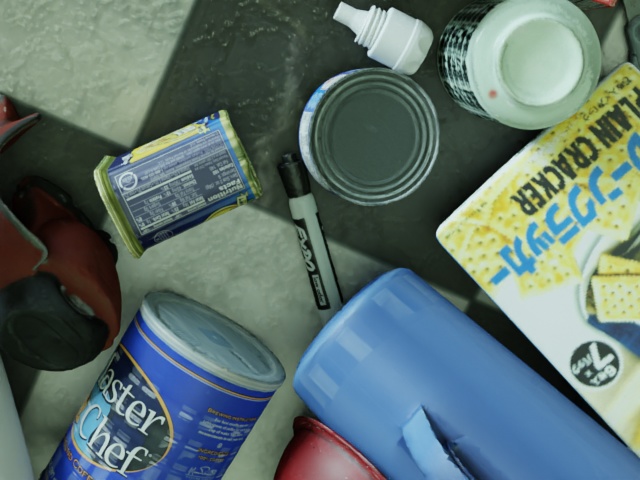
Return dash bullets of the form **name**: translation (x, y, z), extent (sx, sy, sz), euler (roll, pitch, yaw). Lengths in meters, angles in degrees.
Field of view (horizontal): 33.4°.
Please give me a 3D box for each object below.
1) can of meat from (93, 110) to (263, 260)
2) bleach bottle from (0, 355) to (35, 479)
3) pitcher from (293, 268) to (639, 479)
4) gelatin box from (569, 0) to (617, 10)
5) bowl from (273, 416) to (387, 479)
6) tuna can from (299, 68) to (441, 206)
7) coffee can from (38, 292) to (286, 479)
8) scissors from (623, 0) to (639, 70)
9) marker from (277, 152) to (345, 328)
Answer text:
- **can of meat**: translation (-0.084, -0.038, 0.645), extent (0.084, 0.102, 0.057), euler (-25, 103, -1)
- **bleach bottle**: translation (-0.238, 0.060, 0.644), extent (0.103, 0.068, 0.251), euler (-16, 82, 18)
- **pitcher**: translation (0.099, 0.132, 0.640), extent (0.243, 0.149, 0.144), euler (43, 58, 13)
- **gelatin box**: translation (0.133, -0.165, 0.642), extent (0.089, 0.073, 0.030), euler (16, 100, 1)
- **bowl**: translation (0.018, 0.189, 0.669), extent (0.055, 0.162, 0.162), euler (-38, 104, -19)
- **tuna can**: translation (0.030, -0.066, 0.675), extent (0.086, 0.034, 0.086), euler (-2, 99, -14)
- **coffee can**: translation (-0.100, 0.118, 0.677), extent (0.102, 0.103, 0.140), euler (30, 99, -11)
- **scissors**: translation (0.196, -0.118, 0.693), extent (0.096, 0.016, 0.201), euler (-34, 103, 3)
- **marker**: translation (-0.005, 0.001, 0.702), extent (0.020, 0.020, 0.121), euler (-16, 103, -1)
